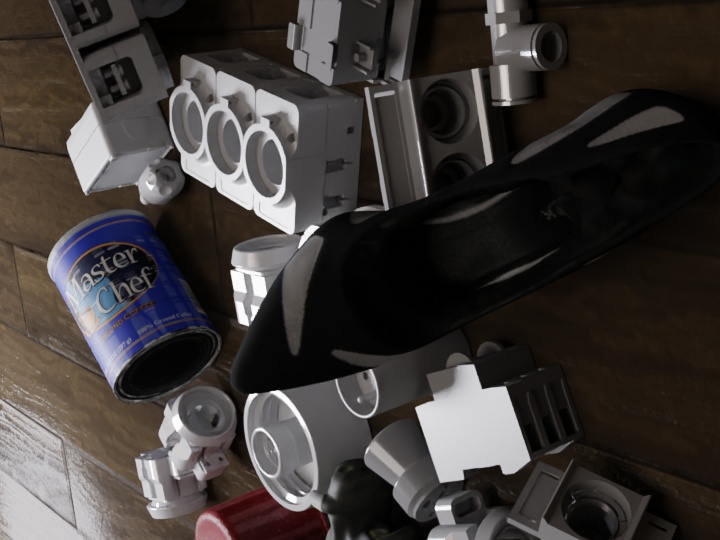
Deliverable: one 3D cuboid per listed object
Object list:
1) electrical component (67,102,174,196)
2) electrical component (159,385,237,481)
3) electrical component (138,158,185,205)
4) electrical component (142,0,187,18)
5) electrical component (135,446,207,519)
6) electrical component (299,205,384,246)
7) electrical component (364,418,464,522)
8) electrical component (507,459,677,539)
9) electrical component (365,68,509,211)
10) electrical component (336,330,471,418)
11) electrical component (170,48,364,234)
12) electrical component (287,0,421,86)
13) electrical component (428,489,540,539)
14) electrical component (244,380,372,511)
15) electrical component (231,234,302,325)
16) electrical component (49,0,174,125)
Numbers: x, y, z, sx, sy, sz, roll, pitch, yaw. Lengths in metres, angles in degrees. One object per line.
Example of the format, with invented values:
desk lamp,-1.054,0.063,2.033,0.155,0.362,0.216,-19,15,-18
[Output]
electrical component,-0.217,-0.111,0.952,0.096,0.062,0.061,-36,74,53
electrical component,-0.141,0.138,0.948,0.078,0.058,0.057,57,144,23
electrical component,-0.177,-0.073,0.937,0.061,0.035,0.035,-32,76,56
electrical component,-0.167,-0.238,0.857,0.040,0.040,0.078,-46,65,50
electrical component,-0.177,0.200,1.020,0.078,0.058,0.057,-9,93,54
electrical component,0.000,0.000,0.711,0.080,0.051,0.080,24,121,47
electrical component,0.036,0.133,0.718,0.055,0.045,0.045,46,136,34
electrical component,0.124,0.145,0.587,0.081,0.042,0.063,24,141,20
electrical component,0.045,-0.048,0.616,0.063,0.079,0.121,-169,68,-68
electrical component,0.017,0.060,0.688,0.079,0.077,0.043,4,106,53
electrical component,-0.070,-0.094,0.761,0.150,0.062,0.089,31,126,44
electrical component,0.000,-0.174,0.636,0.079,0.063,0.121,37,130,41
electrical component,0.083,0.174,0.660,0.057,0.058,0.078,-24,84,57
electrical component,-0.047,0.129,0.814,0.108,0.060,0.108,24,121,47
electrical component,-0.064,0.007,0.795,0.078,0.058,0.057,10,114,52
electrical component,-0.202,-0.191,0.843,0.186,0.060,0.105,-133,22,-64
